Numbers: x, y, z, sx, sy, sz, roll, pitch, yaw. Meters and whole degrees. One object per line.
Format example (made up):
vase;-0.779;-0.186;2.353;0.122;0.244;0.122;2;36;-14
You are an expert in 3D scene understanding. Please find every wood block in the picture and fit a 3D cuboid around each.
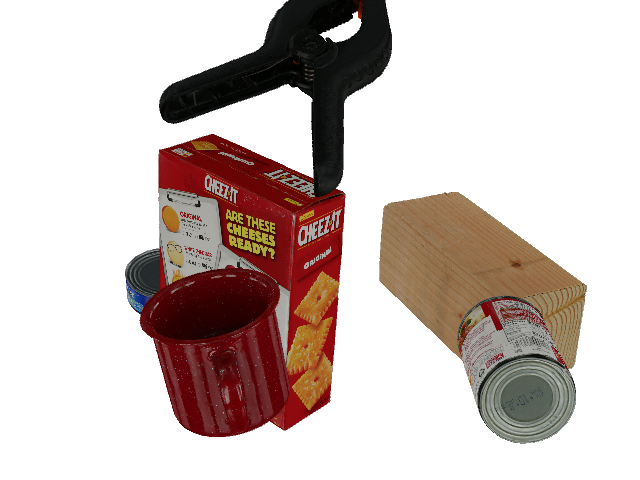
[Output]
wood block;0.144;0.039;0.999;0.090;0.090;0.206;-11;30;-23

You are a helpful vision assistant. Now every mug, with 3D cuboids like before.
mug;-0.063;0.081;0.702;0.093;0.081;0.117;-15;28;-9

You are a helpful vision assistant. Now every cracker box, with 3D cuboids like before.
cracker box;-0.063;0.034;0.932;0.164;0.214;0.071;26;35;34

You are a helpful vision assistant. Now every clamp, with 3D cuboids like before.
clamp;-0.001;-0.100;0.654;0.120;0.171;0.039;38;-26;14

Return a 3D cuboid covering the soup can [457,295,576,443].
soup can;0.137;0.089;0.755;0.068;0.068;0.102;0;20;-1

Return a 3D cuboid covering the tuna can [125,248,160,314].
tuna can;-0.162;0.046;1.125;0.086;0.034;0.086;3;36;-2
